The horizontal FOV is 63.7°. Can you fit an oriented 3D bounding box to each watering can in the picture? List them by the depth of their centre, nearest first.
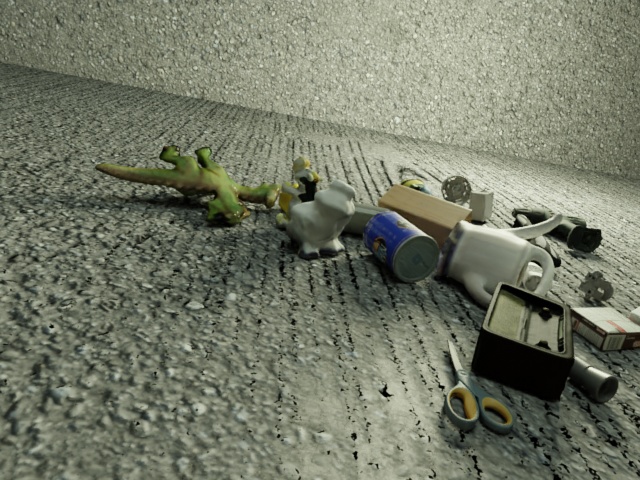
[{"bbox_3d":[0.381,0.020,1.085,0.225,0.101,0.354,20,44,23],"label":"watering can"}]

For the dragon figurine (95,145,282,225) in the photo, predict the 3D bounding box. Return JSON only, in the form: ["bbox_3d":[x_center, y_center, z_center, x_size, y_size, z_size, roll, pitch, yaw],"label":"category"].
[{"bbox_3d":[-0.266,-0.113,1.172,0.412,0.120,0.246,-9,36,-42],"label":"dragon figurine"}]

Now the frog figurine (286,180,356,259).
[{"bbox_3d":[0.003,-0.054,1.064,0.137,0.157,0.124,4,19,-22],"label":"frog figurine"}]
